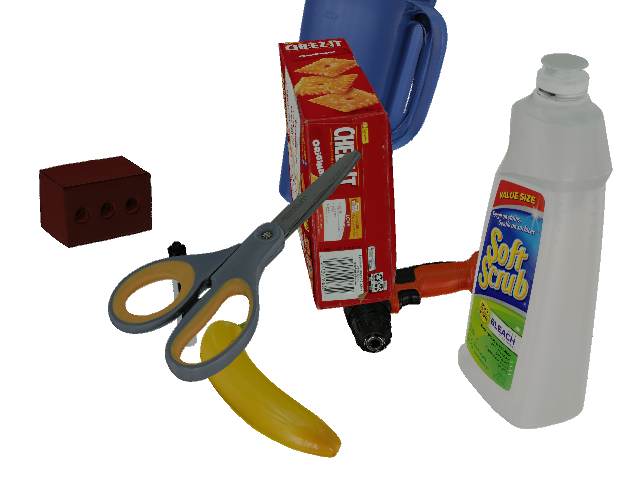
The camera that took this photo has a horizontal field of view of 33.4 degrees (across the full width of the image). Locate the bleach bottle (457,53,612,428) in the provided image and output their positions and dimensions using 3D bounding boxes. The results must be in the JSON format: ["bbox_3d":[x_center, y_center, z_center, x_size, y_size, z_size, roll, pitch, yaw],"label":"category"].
[{"bbox_3d":[0.143,-0.002,0.705,0.068,0.251,0.103,-11,31,-18],"label":"bleach bottle"}]

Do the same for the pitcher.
[{"bbox_3d":[0.037,-0.147,1.096,0.145,0.243,0.149,11,17,-2],"label":"pitcher"}]

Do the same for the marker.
[{"bbox_3d":[-0.145,0.056,1.122,0.020,0.121,0.020,-2,28,1],"label":"marker"}]

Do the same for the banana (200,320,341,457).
[{"bbox_3d":[-0.052,0.110,0.850,0.069,0.037,0.198,-7,29,-23],"label":"banana"}]

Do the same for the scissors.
[{"bbox_3d":[-0.052,0.001,0.636,0.096,0.016,0.201,12,46,17],"label":"scissors"}]

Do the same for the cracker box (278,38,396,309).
[{"bbox_3d":[0.012,-0.065,0.909,0.072,0.164,0.214,-6,26,-4],"label":"cracker box"}]

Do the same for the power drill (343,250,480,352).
[{"bbox_3d":[0.117,0.062,1.193,0.187,0.057,0.184,-3,28,-3],"label":"power drill"}]

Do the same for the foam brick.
[{"bbox_3d":[-0.185,-0.033,0.877,0.078,0.053,0.051,-14,30,-32],"label":"foam brick"}]
